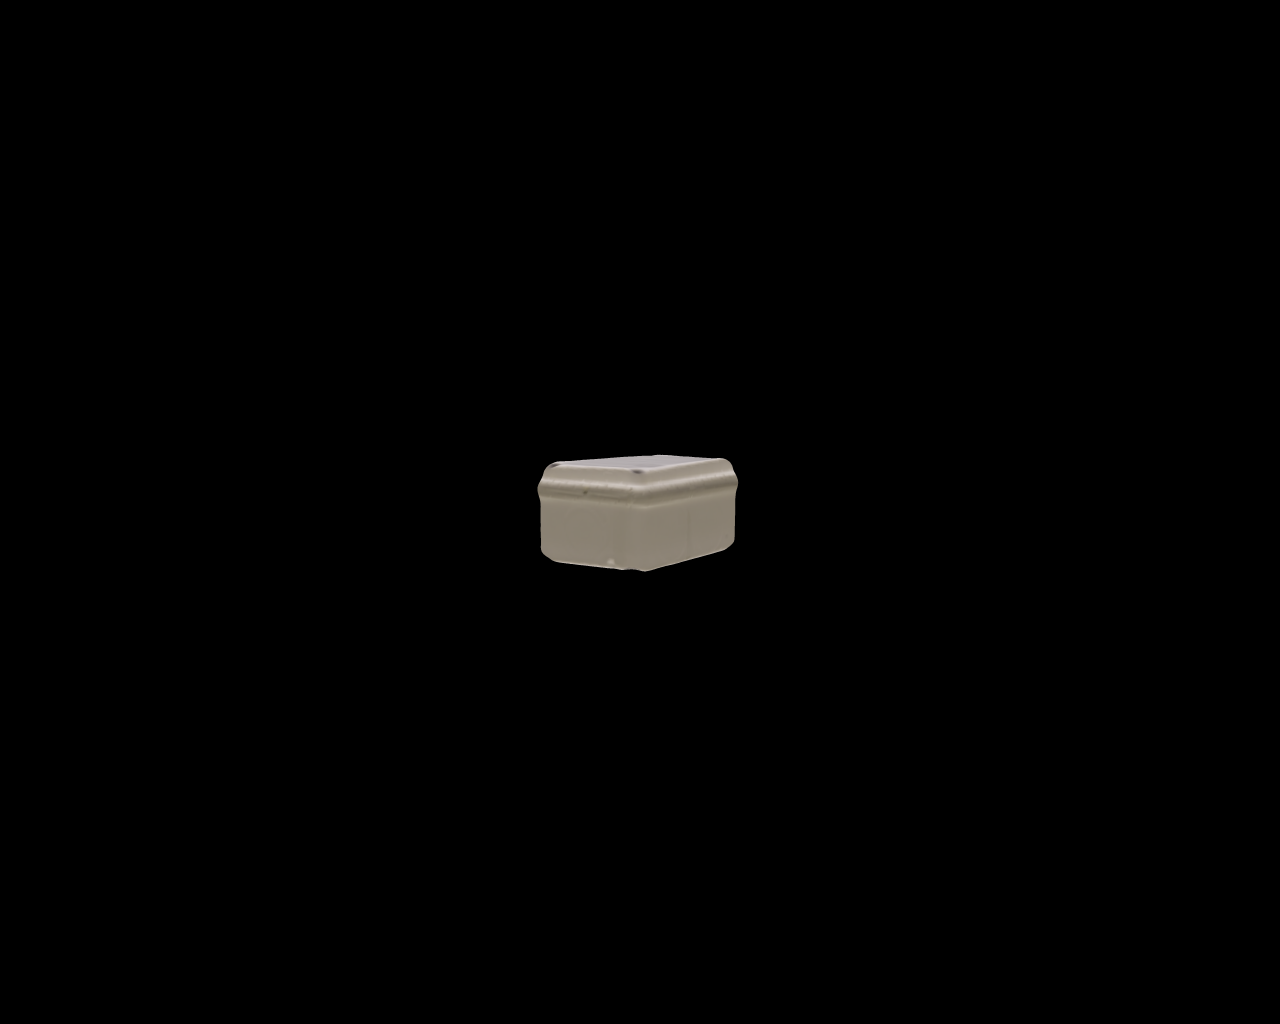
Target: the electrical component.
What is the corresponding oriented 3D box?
[{"bbox_3d":[0.001,-0.003,0.650,0.078,0.057,0.113,5,9,35],"label":"electrical component"}]
